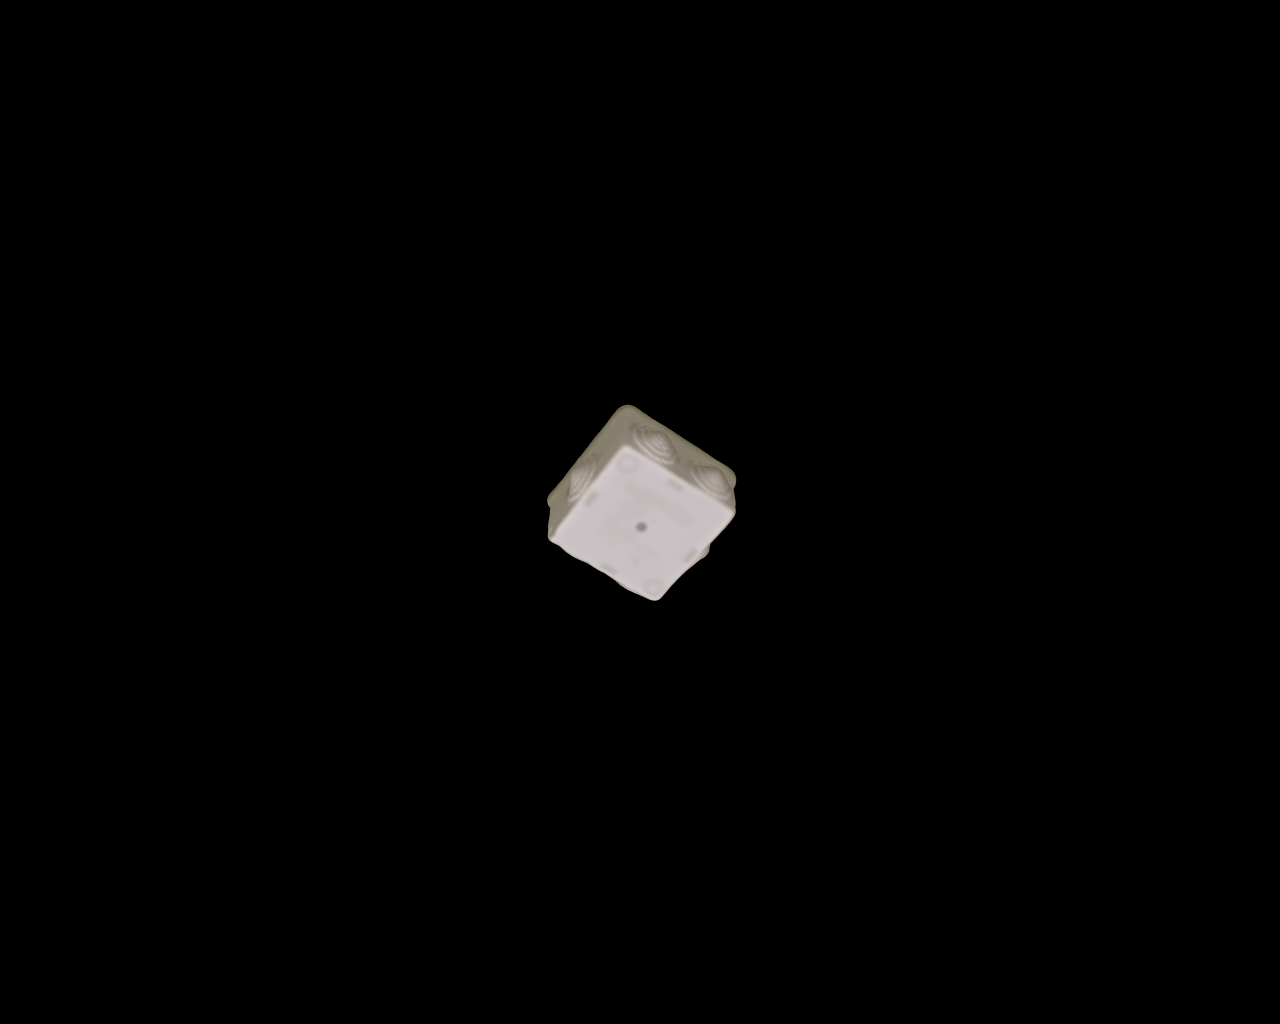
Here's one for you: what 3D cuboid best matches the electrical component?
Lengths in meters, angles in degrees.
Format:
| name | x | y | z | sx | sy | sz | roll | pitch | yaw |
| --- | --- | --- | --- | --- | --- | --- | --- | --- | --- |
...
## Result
| name | x | y | z | sx | sy | sz | roll | pitch | yaw |
| --- | --- | --- | --- | --- | --- | --- | --- | --- | --- |
| electrical component | 0.001 | -0.003 | 0.650 | 0.099 | 0.099 | 0.048 | 32 | 26 | -18 |
